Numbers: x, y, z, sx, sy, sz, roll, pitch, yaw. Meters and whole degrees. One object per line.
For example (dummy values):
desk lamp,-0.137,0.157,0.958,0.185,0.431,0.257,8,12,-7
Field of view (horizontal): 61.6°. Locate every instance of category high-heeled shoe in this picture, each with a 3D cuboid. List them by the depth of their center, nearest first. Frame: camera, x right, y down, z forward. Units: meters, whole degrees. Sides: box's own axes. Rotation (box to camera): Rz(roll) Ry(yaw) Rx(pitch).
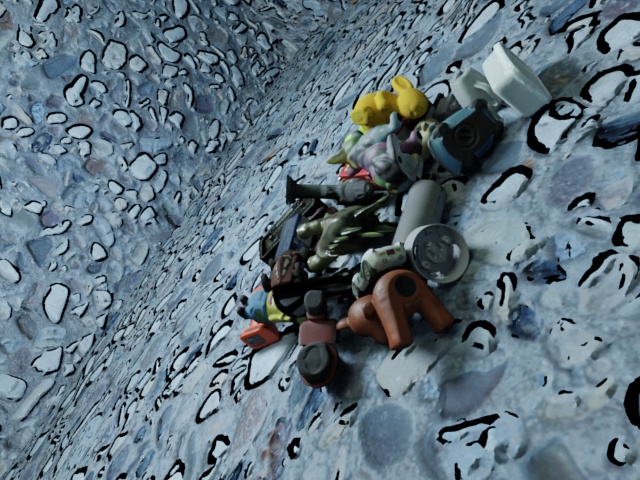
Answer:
high-heeled shoe,0.024,0.073,1.079,0.248,0.145,0.086,-47,24,13

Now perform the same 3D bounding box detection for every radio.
radio,-0.073,-0.030,1.508,0.229,0.073,0.131,-45,23,10

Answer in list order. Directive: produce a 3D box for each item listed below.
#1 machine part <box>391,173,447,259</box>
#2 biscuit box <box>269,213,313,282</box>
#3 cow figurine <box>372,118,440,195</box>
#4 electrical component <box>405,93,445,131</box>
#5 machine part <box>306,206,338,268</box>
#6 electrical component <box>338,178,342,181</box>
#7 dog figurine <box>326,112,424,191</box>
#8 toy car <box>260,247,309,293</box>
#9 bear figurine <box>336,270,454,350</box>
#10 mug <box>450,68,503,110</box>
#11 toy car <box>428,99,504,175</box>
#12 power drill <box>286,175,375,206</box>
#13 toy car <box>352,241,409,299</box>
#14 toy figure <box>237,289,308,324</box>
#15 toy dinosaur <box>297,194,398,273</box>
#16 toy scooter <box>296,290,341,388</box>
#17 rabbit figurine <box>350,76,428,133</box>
machine part,0.190,-0.031,1.025,0.079,0.079,0.243,-24,35,47
biscuit box,-0.067,0.034,1.287,0.063,0.059,0.203,-29,35,41
cow figurine,0.215,-0.197,1.222,0.195,0.085,0.127,-59,26,-12
electrical component,0.265,-0.302,1.307,0.048,0.074,0.119,-12,48,56
machine part,-0.003,-0.004,1.361,0.179,0.056,0.179,-41,27,26
electrical component,0.089,-0.196,1.532,0.094,0.021,0.063,-43,24,15
dog figurine,0.112,-0.170,1.169,0.219,0.108,0.191,-20,56,45
toy car,-0.072,0.056,1.116,0.089,0.053,0.202,-16,9,6
bear figurine,0.112,0.134,0.896,0.132,0.120,0.195,63,151,22
mug,0.336,-0.317,1.156,0.081,0.107,0.110,-50,21,5
toy car,0.286,-0.206,1.090,0.161,0.109,0.103,-44,5,-7
power drill,0.016,-0.124,1.327,0.232,0.207,0.086,-165,70,-84
toy car,0.104,0.060,0.959,0.201,0.073,0.056,104,150,-67
toy figure,-0.093,0.148,1.195,0.180,0.089,0.082,-8,73,28
toy dinosaur,0.056,-0.019,1.101,0.199,0.105,0.471,-24,9,25
toy scooter,0.002,0.194,0.998,0.075,0.135,0.184,-5,58,9
rabbit figurine,0.183,-0.308,1.270,0.173,0.121,0.162,-8,37,41
